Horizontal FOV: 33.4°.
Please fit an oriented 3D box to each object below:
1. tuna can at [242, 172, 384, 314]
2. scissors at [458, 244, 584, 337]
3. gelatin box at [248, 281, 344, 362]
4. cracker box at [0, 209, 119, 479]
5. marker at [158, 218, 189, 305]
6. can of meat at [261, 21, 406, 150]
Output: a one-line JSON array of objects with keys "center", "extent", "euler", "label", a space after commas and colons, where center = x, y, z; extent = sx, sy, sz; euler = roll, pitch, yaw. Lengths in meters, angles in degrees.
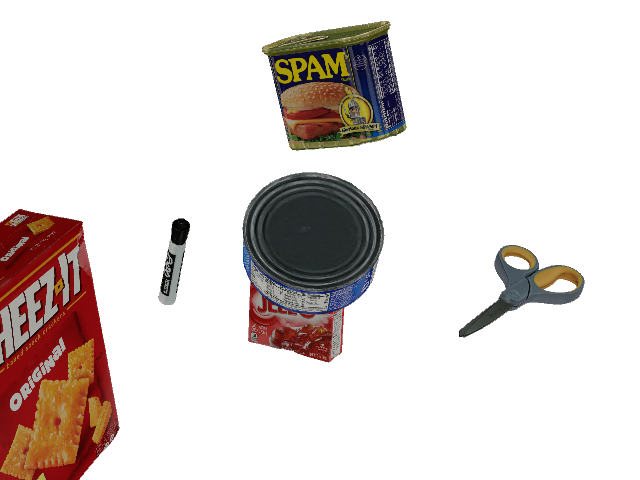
[{"center": [-0.005, 0.002, 0.656], "extent": [0.086, 0.086, 0.034], "euler": [0, -33, -5], "label": "tuna can"}, {"center": [0.167, 0.043, 0.990], "extent": [0.201, 0.016, 0.096], "euler": [-10, 38, -40], "label": "scissors"}, {"center": [-0.023, 0.064, 0.975], "extent": [0.089, 0.073, 0.030], "euler": [12, 20, 25], "label": "gelatin box"}, {"center": [-0.235, 0.109, 0.828], "extent": [0.072, 0.214, 0.164], "euler": [9, 32, 20], "label": "cracker box"}, {"center": [-0.156, 0.023, 1.139], "extent": [0.020, 0.121, 0.020], "euler": [10, 43, -9], "label": "marker"}, {"center": [0.012, -0.119, 0.830], "extent": [0.102, 0.084, 0.057], "euler": [0, 21, 37], "label": "can of meat"}]
